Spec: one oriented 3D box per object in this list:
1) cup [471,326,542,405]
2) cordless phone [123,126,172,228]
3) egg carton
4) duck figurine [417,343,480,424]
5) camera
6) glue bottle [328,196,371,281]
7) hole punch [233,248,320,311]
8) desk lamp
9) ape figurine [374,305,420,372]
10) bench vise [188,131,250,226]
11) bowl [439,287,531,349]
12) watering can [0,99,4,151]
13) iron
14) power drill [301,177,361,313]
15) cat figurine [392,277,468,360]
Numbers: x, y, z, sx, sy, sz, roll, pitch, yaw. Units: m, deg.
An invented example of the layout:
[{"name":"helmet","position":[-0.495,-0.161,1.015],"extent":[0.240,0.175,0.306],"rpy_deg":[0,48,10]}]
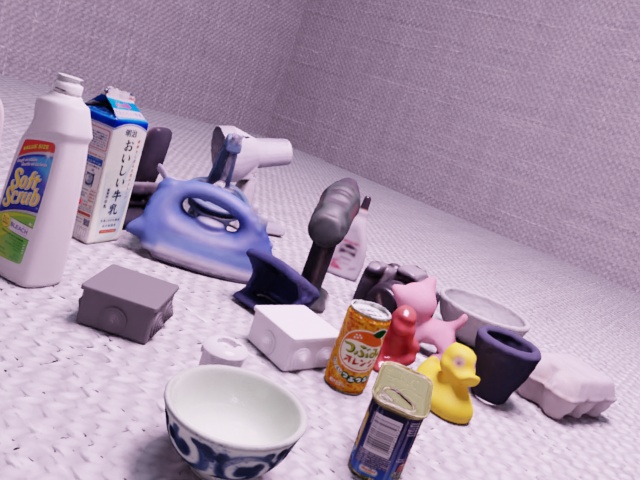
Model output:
[{"name":"cup","position":[0.256,0.180,0.823],"extent":[0.091,0.095,0.118],"rpy_deg":[23,13,15]},{"name":"cordless phone","position":[-0.334,-0.119,1.012],"extent":[0.094,0.185,0.148],"rpy_deg":[24,14,20]},{"name":"egg carton","position":[0.375,0.222,0.877],"extent":[0.151,0.069,0.107],"rpy_deg":[10,16,-36]},{"name":"duck figurine","position":[0.170,0.174,0.744],"extent":[0.078,0.086,0.104],"rpy_deg":[14,14,-22]},{"name":"camera","position":[0.124,0.089,0.998],"extent":[0.142,0.101,0.137],"rpy_deg":[26,15,29]},{"name":"glue bottle","position":[0.067,-0.008,1.152],"extent":[0.078,0.173,0.037],"rpy_deg":[19,13,0]},{"name":"hole punch","position":[-0.060,0.064,0.860],"extent":[0.108,0.091,0.101],"rpy_deg":[26,15,29]},{"name":"desk lamp","position":[-0.156,-0.135,1.268],"extent":[0.204,0.213,0.117],"rpy_deg":[11,15,-32]},{"name":"ape figurine","position":[0.107,0.134,0.804],"extent":[0.078,0.092,0.076],"rpy_deg":[18,13,-2]},{"name":"bench vise","position":[-0.204,-0.112,1.091],"extent":[0.122,0.220,0.206],"rpy_deg":[9,16,-38]},{"name":"bowl","position":[0.284,0.151,1.027],"extent":[0.167,0.075,0.167],"rpy_deg":[18,13,-4]},{"name":"watering can","position":[-0.501,-0.127,0.788],"extent":[0.172,0.194,0.101],"rpy_deg":[24,14,23]},{"name":"iron","position":[-0.173,-0.024,0.946],"extent":[0.258,0.141,0.118],"rpy_deg":[18,13,-6]},{"name":"power drill","position":[0.009,0.003,0.944],"extent":[0.075,0.208,0.230],"rpy_deg":[19,13,2]},{"name":"cat figurine","position":[0.168,0.118,0.901],"extent":[0.127,0.118,0.067],"rpy_deg":[23,14,18]}]
